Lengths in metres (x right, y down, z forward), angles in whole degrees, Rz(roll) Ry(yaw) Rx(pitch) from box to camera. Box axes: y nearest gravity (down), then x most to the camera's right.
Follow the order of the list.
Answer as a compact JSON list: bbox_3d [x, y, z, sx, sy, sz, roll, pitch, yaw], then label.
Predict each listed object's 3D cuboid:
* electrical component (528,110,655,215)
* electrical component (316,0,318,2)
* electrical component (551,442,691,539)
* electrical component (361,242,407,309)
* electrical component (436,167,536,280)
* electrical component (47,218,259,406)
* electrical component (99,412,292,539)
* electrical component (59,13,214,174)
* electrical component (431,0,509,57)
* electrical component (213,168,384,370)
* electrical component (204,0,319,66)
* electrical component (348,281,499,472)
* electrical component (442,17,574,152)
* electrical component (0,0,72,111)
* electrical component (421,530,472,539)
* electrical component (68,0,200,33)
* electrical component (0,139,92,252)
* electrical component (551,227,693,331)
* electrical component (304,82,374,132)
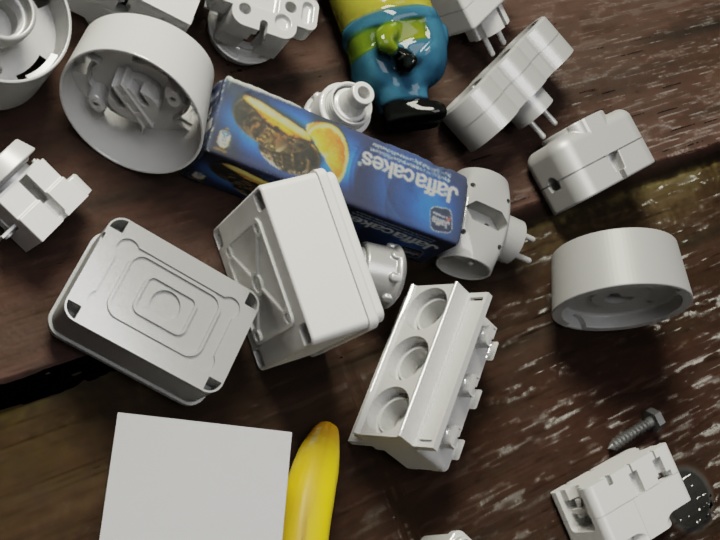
[{"bbox_3d":[0.190,-0.094,0.896,0.095,0.054,0.059,-27,89,-31],"label":"electrical component"},{"bbox_3d":[-0.053,-0.223,0.819,0.040,0.040,0.046,-23,92,-30],"label":"electrical component"},{"bbox_3d":[0.202,0.177,0.824,0.089,0.050,0.055,-20,85,-30],"label":"electrical component"},{"bbox_3d":[0.000,0.000,0.778,0.062,0.048,0.048,12,70,-17],"label":"electrical component"},{"bbox_3d":[0.103,-0.029,0.839,0.079,0.043,0.077,22,66,-20],"label":"electrical component"},{"bbox_3d":[-0.133,0.029,0.693,0.113,0.057,0.078,31,63,-16],"label":"electrical component"},{"bbox_3d":[-0.106,0.188,0.645,0.105,0.060,0.186,9,71,-12],"label":"electrical component"},{"bbox_3d":[-0.146,-0.118,0.709,0.099,0.099,0.064,23,60,-20],"label":"electrical component"},{"bbox_3d":[0.099,-0.214,0.889,0.083,0.047,0.075,-48,118,-33],"label":"electrical component"},{"bbox_3d":[-0.044,0.002,0.717,0.056,0.109,0.108,-16,83,-27],"label":"electrical component"},{"bbox_3d":[-0.078,-0.184,0.784,0.078,0.057,0.058,14,69,-23],"label":"electrical component"},{"bbox_3d":[0.050,0.077,0.768,0.063,0.079,0.121,42,58,-35],"label":"electrical component"},{"bbox_3d":[0.132,-0.140,0.882,0.073,0.052,0.138,47,61,-8],"label":"electrical component"},{"bbox_3d":[-0.234,-0.155,0.682,0.099,0.064,0.099,7,78,-35],"label":"electrical component"},{"bbox_3d":[0.065,0.253,0.728,0.109,0.056,0.108,44,60,-9],"label":"electrical component"},{"bbox_3d":[-0.146,-0.239,0.762,0.089,0.062,0.150,24,65,-19],"label":"electrical component"},{"bbox_3d":[-0.213,-0.049,0.682,0.055,0.048,0.066,47,60,-16],"label":"electrical component"},{"bbox_3d":[0.202,0.002,0.847,0.108,0.108,0.060,8,66,-25],"label":"electrical component"},{"bbox_3d":[-0.011,-0.119,0.796,0.048,0.062,0.048,8,72,-25],"label":"electrical component"}]
